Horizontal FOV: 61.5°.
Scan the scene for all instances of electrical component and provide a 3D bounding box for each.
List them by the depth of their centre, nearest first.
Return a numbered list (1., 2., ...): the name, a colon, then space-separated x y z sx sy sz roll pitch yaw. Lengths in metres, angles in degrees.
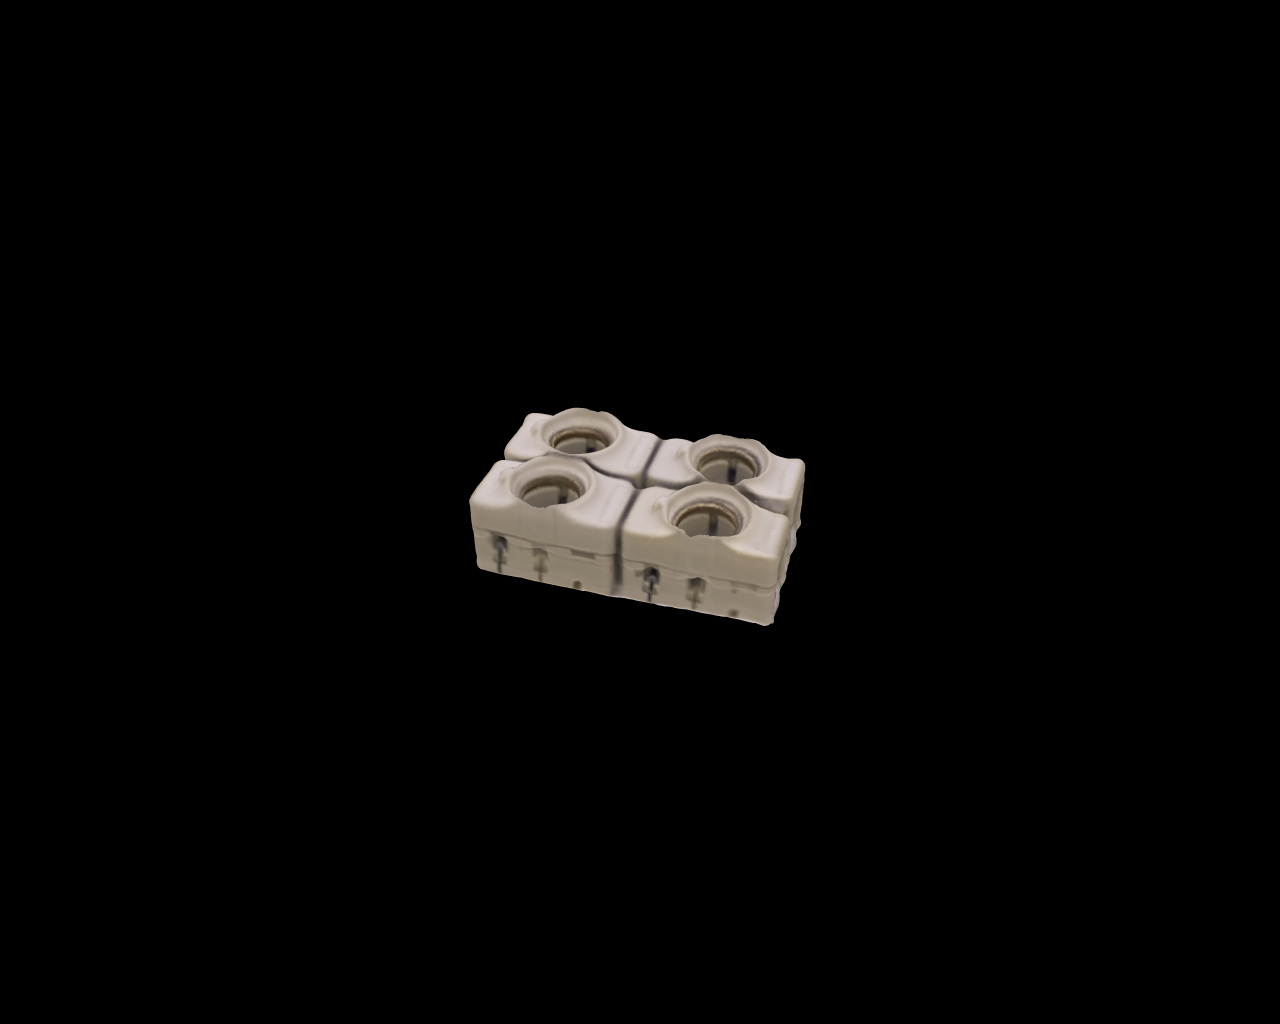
1. electrical component: 0.001 -0.003 0.650 0.186 0.060 0.106 11 40 13
